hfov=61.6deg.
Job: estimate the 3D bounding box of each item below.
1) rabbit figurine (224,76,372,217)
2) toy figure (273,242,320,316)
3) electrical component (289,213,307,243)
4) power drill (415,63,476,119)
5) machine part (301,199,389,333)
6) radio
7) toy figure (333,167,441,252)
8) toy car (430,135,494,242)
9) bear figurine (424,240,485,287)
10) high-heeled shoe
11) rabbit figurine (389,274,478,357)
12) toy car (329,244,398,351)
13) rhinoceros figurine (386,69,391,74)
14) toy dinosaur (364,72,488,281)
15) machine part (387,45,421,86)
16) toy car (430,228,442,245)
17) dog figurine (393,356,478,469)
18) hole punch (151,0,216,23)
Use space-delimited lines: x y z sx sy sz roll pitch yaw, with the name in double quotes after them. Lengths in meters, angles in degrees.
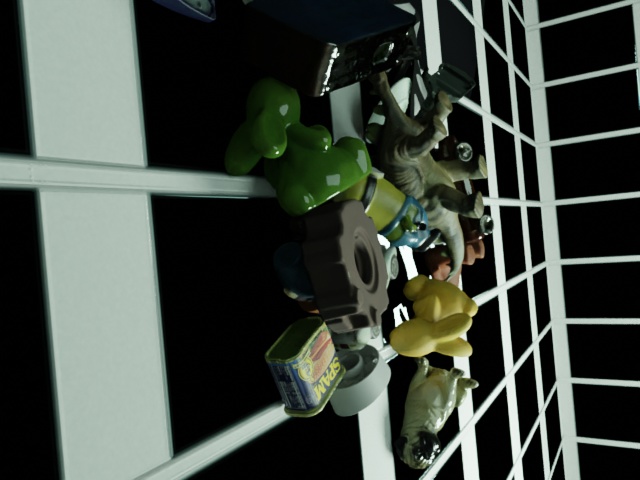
-0.046 -0.116 0.661 0.159 0.121 0.170 -34 96 -48 "rabbit figurine"
-0.010 0.060 0.716 0.154 0.064 0.058 55 4 -46 "toy figure"
-0.002 -0.004 0.749 0.102 0.045 0.078 58 42 -37 "electrical component"
0.199 -0.221 1.004 0.086 0.207 0.232 42 45 7 "power drill"
0.039 0.030 0.700 0.179 0.056 0.179 44 39 -51 "machine part"
0.018 -0.263 0.694 0.229 0.131 0.073 -37 154 -43 "radio"
0.102 -0.045 0.837 0.180 0.082 0.089 40 50 -13 "toy figure"
0.252 -0.090 0.980 0.053 0.089 0.202 -24 101 -23 "toy car"
0.288 0.106 1.137 0.120 0.132 0.195 -9 88 -57 "bear figurine"
0.143 -0.346 1.025 0.248 0.086 0.145 45 63 -38 "high-heeled shoe"
0.206 0.162 0.994 0.173 0.163 0.121 -30 125 -38 "rabbit figurine"
0.066 0.080 0.820 0.056 0.074 0.202 60 39 -36 "toy car"
0.064 -0.335 0.880 0.190 0.073 0.112 26 62 -55 "rhinoceros figurine"
0.175 -0.087 0.898 0.470 0.199 0.105 56 47 -29 "toy dinosaur"
0.138 -0.292 0.968 0.039 0.139 0.084 22 61 -6 "machine part"
0.218 -0.047 1.062 0.103 0.109 0.161 -55 127 -37 "toy car"
0.209 0.334 1.018 0.172 0.121 0.190 38 68 -46 "dog figurine"
-0.141 -0.294 0.541 0.116 0.092 0.142 1 87 -29 "hole punch"
